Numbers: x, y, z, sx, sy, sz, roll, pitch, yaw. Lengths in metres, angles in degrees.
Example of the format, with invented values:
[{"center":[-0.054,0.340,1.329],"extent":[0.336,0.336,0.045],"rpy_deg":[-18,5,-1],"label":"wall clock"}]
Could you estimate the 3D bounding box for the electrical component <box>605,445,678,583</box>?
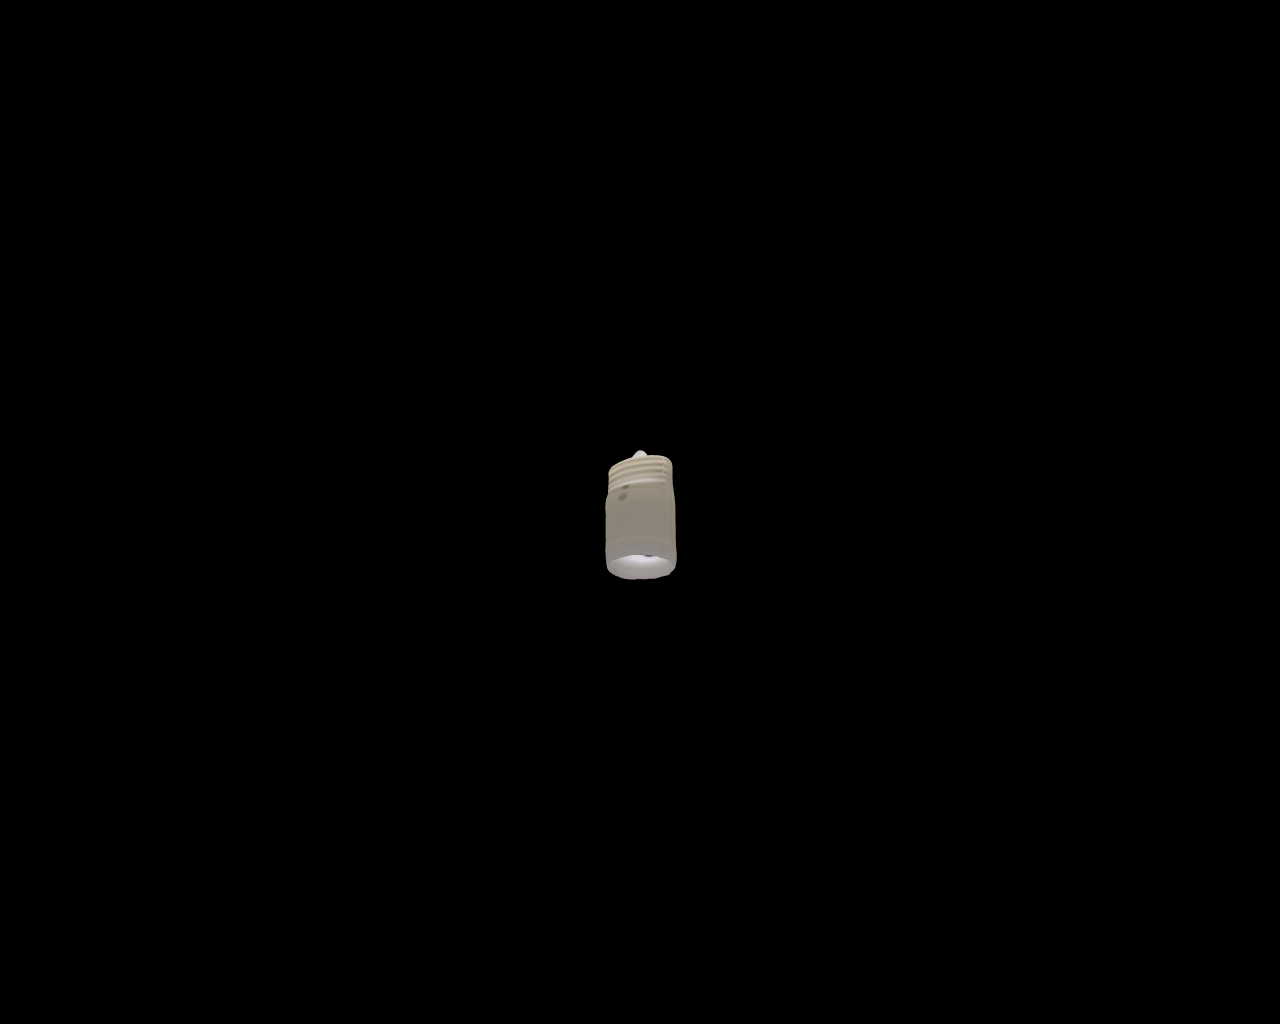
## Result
[{"center":[0.001,-0.003,0.650],"extent":[0.043,0.081,0.043],"rpy_deg":[0,-25,0],"label":"electrical component"}]
